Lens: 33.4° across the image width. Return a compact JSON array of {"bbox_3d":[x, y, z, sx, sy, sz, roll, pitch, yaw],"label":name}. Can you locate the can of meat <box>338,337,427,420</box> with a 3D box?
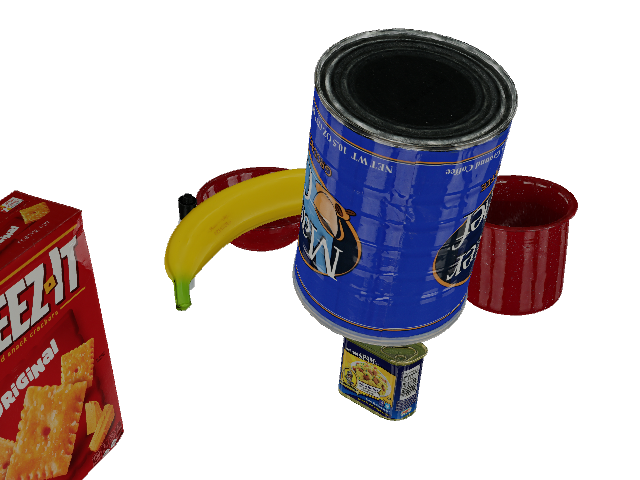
[{"bbox_3d":[0.070,0.150,1.233,0.102,0.084,0.057,26,31,37],"label":"can of meat"}]

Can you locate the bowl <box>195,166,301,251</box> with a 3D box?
[{"bbox_3d":[-0.074,-0.032,1.330,0.162,0.055,0.162,0,31,0],"label":"bowl"}]

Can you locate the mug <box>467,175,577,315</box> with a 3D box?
[{"bbox_3d":[0.143,0.001,0.841,0.093,0.081,0.117,-22,34,-31],"label":"mug"}]

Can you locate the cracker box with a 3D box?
[{"bbox_3d":[-0.220,0.099,0.744,0.072,0.214,0.164,14,37,24],"label":"cracker box"}]

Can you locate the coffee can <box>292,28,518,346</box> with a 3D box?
[{"bbox_3d":[0.041,-0.027,0.576,0.102,0.140,0.103,4,43,-4],"label":"coffee can"}]

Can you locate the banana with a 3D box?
[{"bbox_3d":[-0.049,-0.016,0.826,0.197,0.070,0.037,-32,-12,-26],"label":"banana"}]

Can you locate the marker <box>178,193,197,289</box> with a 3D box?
[{"bbox_3d":[-0.138,0.002,1.098,0.020,0.121,0.020,4,40,-4],"label":"marker"}]
